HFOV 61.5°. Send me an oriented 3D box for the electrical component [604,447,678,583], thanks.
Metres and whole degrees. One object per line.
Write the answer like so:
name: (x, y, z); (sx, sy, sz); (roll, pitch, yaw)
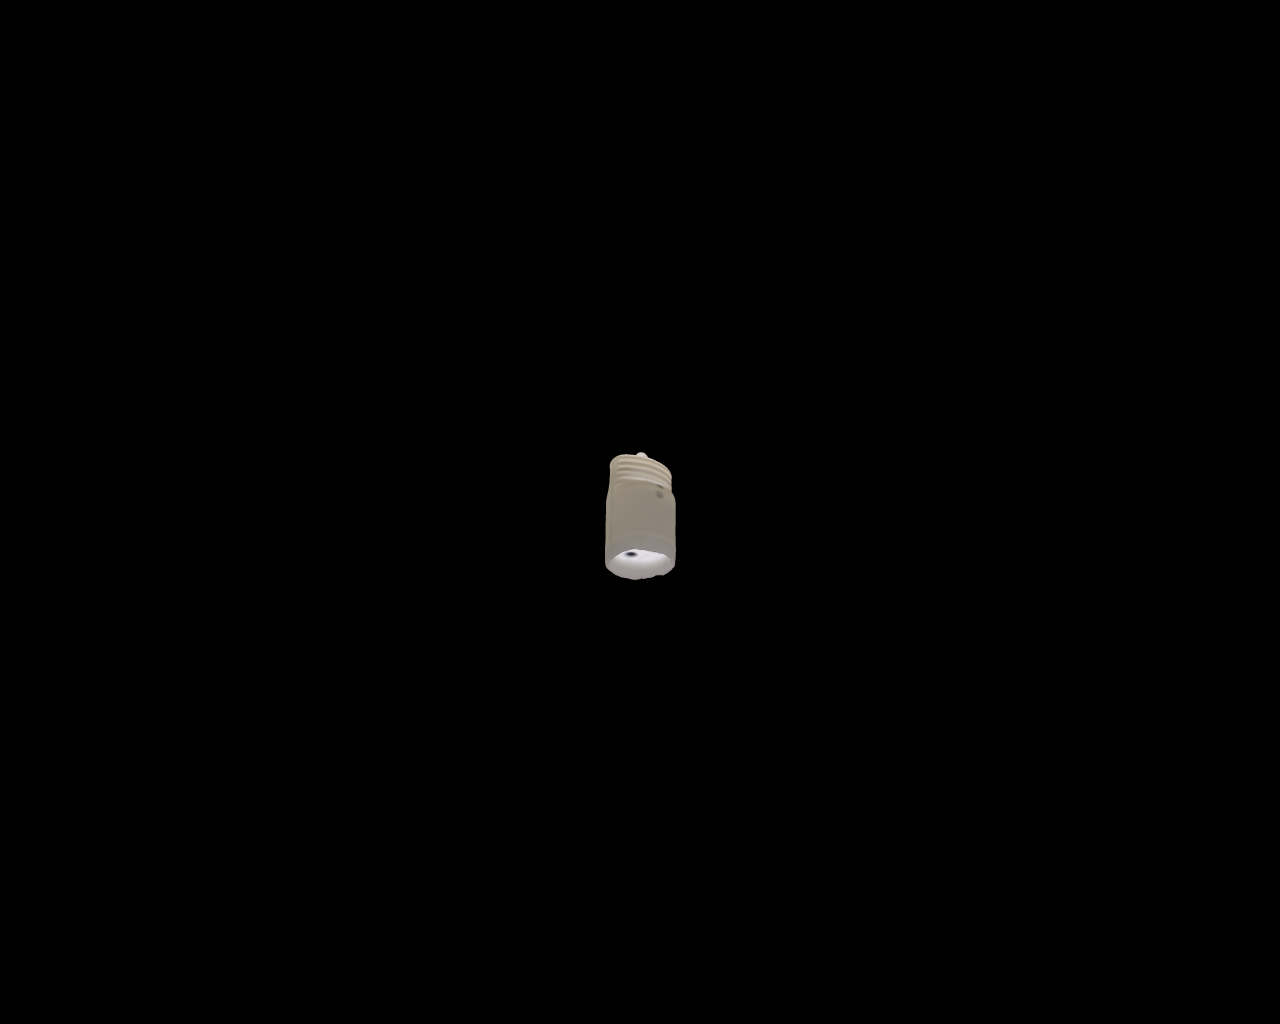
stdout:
electrical component: (0.001, -0.003, 0.650); (0.043, 0.081, 0.043); (0, -29, 0)
